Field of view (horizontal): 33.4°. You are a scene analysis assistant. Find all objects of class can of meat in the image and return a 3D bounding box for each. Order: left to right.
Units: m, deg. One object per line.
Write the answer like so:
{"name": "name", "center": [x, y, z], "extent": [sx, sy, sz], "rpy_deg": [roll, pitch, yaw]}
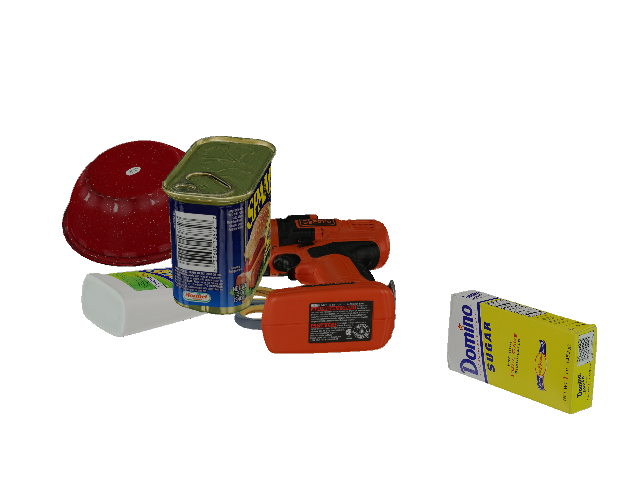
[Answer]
{"name": "can of meat", "center": [-0.064, -0.011, 0.698], "extent": [0.057, 0.084, 0.102], "rpy_deg": [6, 26, 8]}

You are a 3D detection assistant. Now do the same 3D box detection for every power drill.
{"name": "power drill", "center": [-0.020, 0.029, 0.900], "extent": [0.184, 0.057, 0.188], "rpy_deg": [-4, 23, -7]}

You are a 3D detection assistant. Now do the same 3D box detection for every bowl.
{"name": "bowl", "center": [-0.176, -0.048, 1.031], "extent": [0.162, 0.055, 0.162], "rpy_deg": [-4, 42, 4]}

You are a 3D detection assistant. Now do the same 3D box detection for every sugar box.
{"name": "sugar box", "center": [0.217, 0.119, 1.175], "extent": [0.048, 0.093, 0.177], "rpy_deg": [-10, 16, -42]}

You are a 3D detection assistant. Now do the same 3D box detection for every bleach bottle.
{"name": "bleach bottle", "center": [-0.191, 0.068, 1.450], "extent": [0.250, 0.068, 0.103], "rpy_deg": [-11, 27, -44]}

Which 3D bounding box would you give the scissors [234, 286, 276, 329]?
{"name": "scissors", "center": [-0.013, 0.077, 1.189], "extent": [0.201, 0.016, 0.096], "rpy_deg": [5, 23, -2]}
